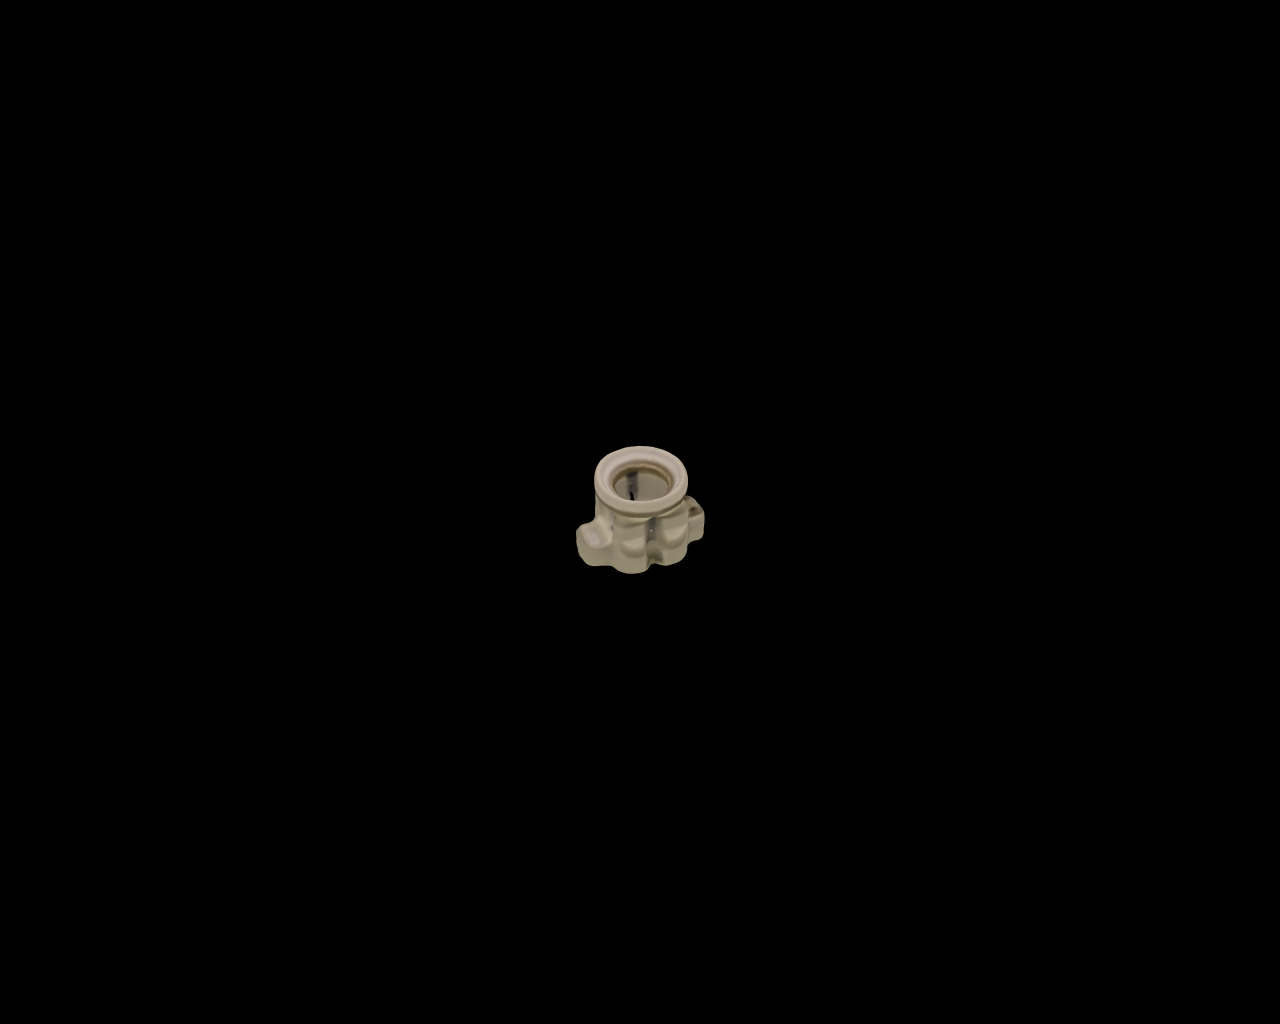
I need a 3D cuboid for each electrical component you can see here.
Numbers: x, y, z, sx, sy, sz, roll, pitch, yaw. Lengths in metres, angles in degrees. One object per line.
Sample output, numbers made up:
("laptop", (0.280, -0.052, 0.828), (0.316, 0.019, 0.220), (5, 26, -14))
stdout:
("electrical component", (0.001, -0.003, 0.650), (0.078, 0.056, 0.058), (-14, 44, -15))
